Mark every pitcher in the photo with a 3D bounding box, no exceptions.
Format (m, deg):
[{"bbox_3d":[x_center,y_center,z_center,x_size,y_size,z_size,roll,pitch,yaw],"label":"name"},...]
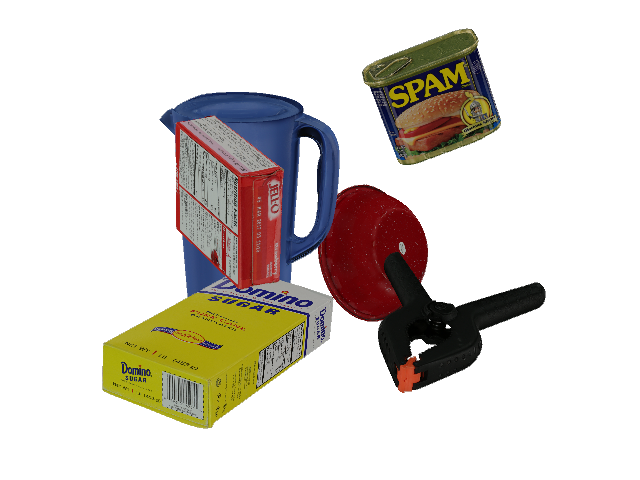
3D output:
[{"bbox_3d":[-0.075,-0.026,1.106,0.144,0.243,0.149,-11,23,-28],"label":"pitcher"}]

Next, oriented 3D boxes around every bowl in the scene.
[{"bbox_3d":[0.074,0.012,1.230,0.161,0.162,0.055,0,-7,-43],"label":"bowl"}]

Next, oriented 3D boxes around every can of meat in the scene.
[{"bbox_3d":[0.098,-0.123,0.923,0.102,0.084,0.057,-20,26,8],"label":"can of meat"}]

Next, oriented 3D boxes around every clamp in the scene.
[{"bbox_3d":[0.103,0.073,1.003,0.165,0.036,0.209,15,31,25],"label":"clamp"}]

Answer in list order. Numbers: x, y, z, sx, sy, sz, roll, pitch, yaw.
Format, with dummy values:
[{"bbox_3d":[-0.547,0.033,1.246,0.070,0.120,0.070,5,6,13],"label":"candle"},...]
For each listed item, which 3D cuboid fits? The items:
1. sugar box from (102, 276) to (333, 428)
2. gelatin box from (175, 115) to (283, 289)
[{"bbox_3d":[-0.072,0.075,0.800,0.093,0.048,0.175,16,26,25],"label":"sugar box"},{"bbox_3d":[-0.054,-0.024,0.627,0.030,0.073,0.089,-14,33,-29],"label":"gelatin box"}]
